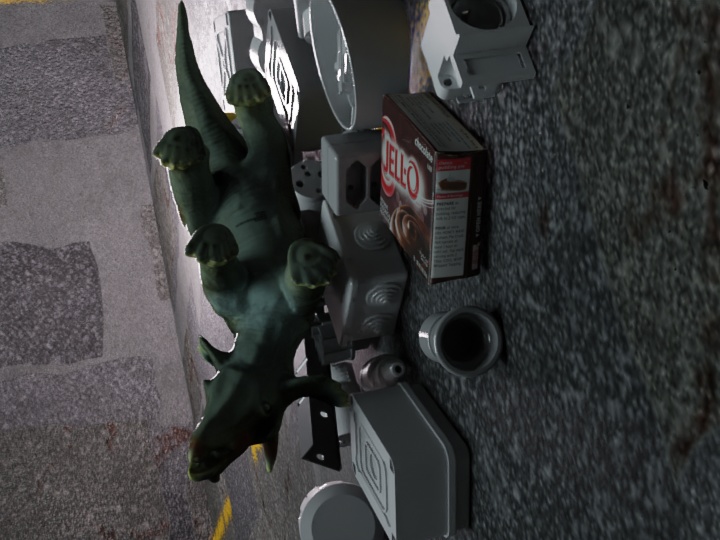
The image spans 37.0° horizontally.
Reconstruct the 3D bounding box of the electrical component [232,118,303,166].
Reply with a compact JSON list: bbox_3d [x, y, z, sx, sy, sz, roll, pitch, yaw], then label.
[{"bbox_3d":[-0.102,-0.059,1.106,0.105,0.060,0.186,-62,-24,-57],"label":"electrical component"}]

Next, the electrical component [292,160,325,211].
[{"bbox_3d":[-0.051,-0.074,1.029,0.055,0.045,0.045,115,143,-64],"label":"electrical component"}]

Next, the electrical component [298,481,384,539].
[{"bbox_3d":[-0.020,0.241,1.025,0.051,0.080,0.080,159,102,-80],"label":"electrical component"}]

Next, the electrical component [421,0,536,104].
[{"bbox_3d":[0.061,-0.129,0.589,0.063,0.042,0.081,109,150,-63],"label":"electrical component"}]

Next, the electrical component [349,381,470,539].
[{"bbox_3d":[0.036,0.142,0.804,0.113,0.057,0.078,-129,33,-62],"label":"electrical component"}]

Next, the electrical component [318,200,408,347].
[{"bbox_3d":[0.000,0.000,0.872,0.099,0.048,0.099,100,156,-51],"label":"electrical component"}]

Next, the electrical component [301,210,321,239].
[{"bbox_3d":[-0.032,-0.037,0.975,0.040,0.046,0.040,171,90,-75],"label":"electrical component"}]

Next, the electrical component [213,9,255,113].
[{"bbox_3d":[-0.122,-0.229,1.184,0.109,0.056,0.108,-155,58,-72],"label":"electrical component"}]

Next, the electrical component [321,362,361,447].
[{"bbox_3d":[-0.019,0.123,1.025,0.043,0.043,0.081,109,149,-60],"label":"electrical component"}]

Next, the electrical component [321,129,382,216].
[{"bbox_3d":[0.003,-0.080,0.783,0.076,0.066,0.047,-121,27,-55],"label":"electrical component"}]

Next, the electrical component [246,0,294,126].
[{"bbox_3d":[-0.072,-0.203,1.019,0.073,0.052,0.138,-133,37,-65],"label":"electrical component"}]

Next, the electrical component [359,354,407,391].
[{"bbox_3d":[0.022,0.084,0.867,0.061,0.035,0.035,139,121,-70],"label":"electrical component"}]

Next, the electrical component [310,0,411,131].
[{"bbox_3d":[-0.001,-0.147,0.755,0.099,0.064,0.099,179,90,-78],"label":"electrical component"}]

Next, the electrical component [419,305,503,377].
[{"bbox_3d":[0.061,0.044,0.689,0.065,0.044,0.044,175,87,-80],"label":"electrical component"}]

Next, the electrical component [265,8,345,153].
[{"bbox_3d":[-0.039,-0.163,0.910,0.078,0.057,0.113,101,156,-51],"label":"electrical component"}]

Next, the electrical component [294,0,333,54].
[{"bbox_3d":[-0.025,-0.195,0.819,0.083,0.047,0.075,91,174,-77],"label":"electrical component"}]
